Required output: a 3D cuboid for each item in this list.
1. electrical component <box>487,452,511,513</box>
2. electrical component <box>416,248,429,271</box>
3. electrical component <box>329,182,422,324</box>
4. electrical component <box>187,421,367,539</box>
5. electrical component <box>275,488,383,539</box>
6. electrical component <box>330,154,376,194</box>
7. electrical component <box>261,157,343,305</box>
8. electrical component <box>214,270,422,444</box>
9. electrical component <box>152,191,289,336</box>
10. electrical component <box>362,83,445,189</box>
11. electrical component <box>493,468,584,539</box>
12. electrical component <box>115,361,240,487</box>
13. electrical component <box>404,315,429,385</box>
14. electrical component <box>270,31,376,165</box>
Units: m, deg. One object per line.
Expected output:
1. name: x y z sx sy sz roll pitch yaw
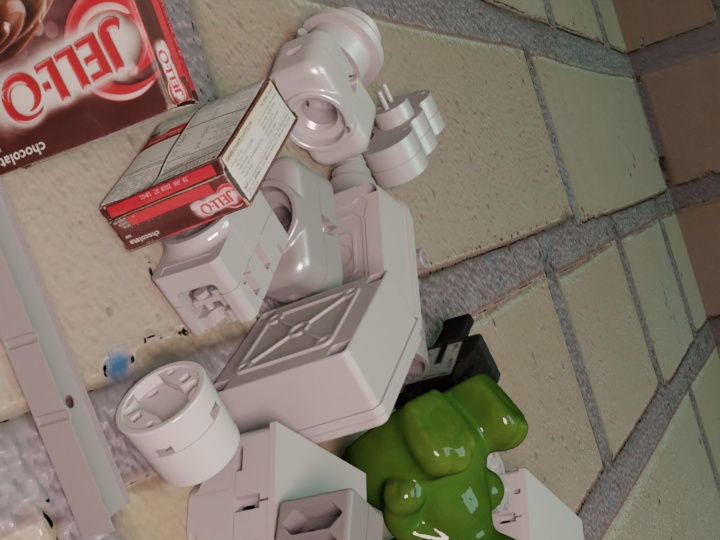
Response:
1. electrical component: 0.087 0.179 0.917 0.078 0.057 0.058 54 31 -36
2. electrical component: 0.027 -0.002 0.899 0.048 0.062 0.048 43 39 -48
3. electrical component: 0.000 0.000 0.824 0.057 0.078 0.113 33 46 -50
4. electrical component: -0.047 0.197 0.623 0.105 0.060 0.186 41 40 -49
5. electrical component: -0.009 0.175 0.582 0.075 0.047 0.083 50 33 -40
6. electrical component: -0.007 -0.071 0.898 0.040 0.040 0.078 38 42 -52
7. electrical component: -0.053 -0.028 0.760 0.059 0.054 0.095 27 51 -58
8. electrical component: -0.027 0.060 0.694 0.056 0.109 0.108 61 27 -18
9. electrical component: -0.088 -0.012 0.679 0.055 0.050 0.089 59 28 -29
10. electrical component: 0.035 -0.140 1.015 0.073 0.052 0.138 62 27 -23
11. electrical component: 0.158 0.258 1.008 0.150 0.062 0.089 44 37 -46
12. electrical component: -0.099 0.086 0.594 0.047 0.055 0.055 62 27 -31
13. electrical component: 0.027 0.060 0.873 0.055 0.055 0.047 47 32 -44
14. electrical component: -0.031 -0.136 0.872 0.095 0.054 0.059 56 30 -33
